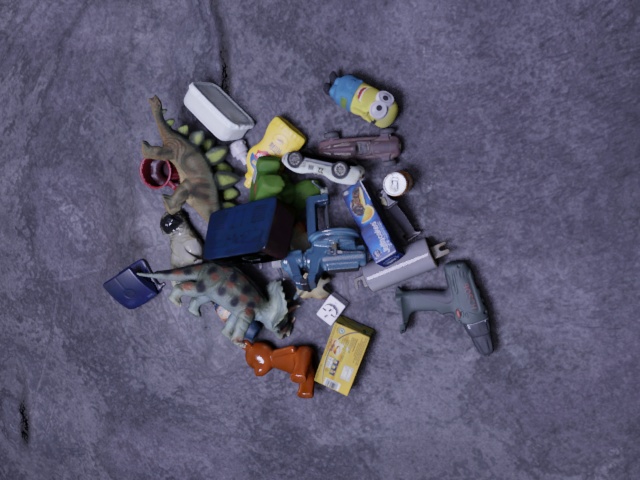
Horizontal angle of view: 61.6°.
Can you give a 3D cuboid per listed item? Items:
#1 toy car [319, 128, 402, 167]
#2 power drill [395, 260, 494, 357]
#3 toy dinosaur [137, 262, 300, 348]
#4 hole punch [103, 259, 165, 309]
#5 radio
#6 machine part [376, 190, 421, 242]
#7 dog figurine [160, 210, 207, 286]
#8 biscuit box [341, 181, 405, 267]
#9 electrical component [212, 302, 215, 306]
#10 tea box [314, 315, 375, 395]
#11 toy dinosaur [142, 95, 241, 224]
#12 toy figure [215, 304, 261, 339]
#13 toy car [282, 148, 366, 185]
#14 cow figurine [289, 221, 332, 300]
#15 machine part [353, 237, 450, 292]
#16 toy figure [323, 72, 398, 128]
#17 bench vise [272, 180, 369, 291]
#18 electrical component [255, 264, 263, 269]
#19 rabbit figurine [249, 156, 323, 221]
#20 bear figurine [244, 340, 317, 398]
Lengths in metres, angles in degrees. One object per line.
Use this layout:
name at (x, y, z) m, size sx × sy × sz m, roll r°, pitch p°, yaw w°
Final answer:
toy car at (0.091, -0.216, 1.272) m, size 0.202 × 0.053 × 0.089 m, roll 1°, pitch 102°, yaw 16°
power drill at (0.285, 0.171, 1.256) m, size 0.207 × 0.086 × 0.231 m, roll -9°, pitch 94°, yaw 22°
toy dinosaur at (-0.231, 0.128, 1.327) m, size 0.405 × 0.131 × 0.192 m, roll 36°, pitch 74°, yaw -7°
hole punch at (-0.520, 0.129, 1.493) m, size 0.142 × 0.092 × 0.115 m, roll -31°, pitch 92°, yaw 15°
radio at (-0.166, -0.013, 1.234) m, size 0.230 × 0.073 × 0.131 m, roll -10°, pitch 63°, yaw 40°
machine part at (0.180, -0.061, 1.261) m, size 0.039 × 0.084 × 0.139 m, roll -38°, pitch 95°, yaw -7°
dog figurine at (-0.377, 0.032, 1.439) m, size 0.172 × 0.121 × 0.191 m, roll -49°, pitch 69°, yaw 14°
biscuit box at (0.122, -0.038, 1.246) m, size 0.059 × 0.062 × 0.203 m, roll -32°, pitch 66°, yaw 17°
electrical component at (-0.255, 0.129, 1.420) m, size 0.102 × 0.078 × 0.045 m, roll -16°, pitch 121°, yaw 14°
tea box at (0.061, 0.288, 1.347) m, size 0.098 × 0.068 × 0.169 m, roll 24°, pitch 103°, yaw 12°
toy dinosaur at (-0.300, -0.137, 1.339) m, size 0.199 × 0.105 × 0.470 m, roll -24°, pitch 107°, yaw -13°
toy figure at (-0.227, 0.202, 1.429) m, size 0.154 × 0.057 × 0.064 m, roll 35°, pitch 89°, yaw 11°
toy car at (0.007, -0.172, 1.249) m, size 0.202 × 0.073 × 0.056 m, roll 15°, pitch 111°, yaw 20°
cow figurine at (-0.038, 0.063, 1.336) m, size 0.127 × 0.085 × 0.195 m, roll -34°, pitch 90°, yaw 13°
machine part at (0.189, 0.059, 1.269) m, size 0.243 × 0.079 × 0.079 m, roll -24°, pitch 91°, yaw 20°
toy figure at (0.098, -0.325, 1.239) m, size 0.180 × 0.089 × 0.082 m, roll 30°, pitch 107°, yaw 20°
bench vise at (-0.005, -0.007, 1.238) m, size 0.224 × 0.128 × 0.240 m, roll -9°, pitch 70°, yaw 14°
electrical component at (-0.147, 0.010, 1.359) m, size 0.075 × 0.048 × 0.119 m, roll 14°, pitch 118°, yaw 59°
rabbit figurine at (-0.078, -0.105, 1.299) m, size 0.170 × 0.121 × 0.159 m, roll 6°, pitch 125°, yaw -19°
bear figurine at (-0.111, 0.321, 1.373) m, size 0.196 × 0.132 × 0.120 m, roll -1°, pitch 135°, yaw 10°
